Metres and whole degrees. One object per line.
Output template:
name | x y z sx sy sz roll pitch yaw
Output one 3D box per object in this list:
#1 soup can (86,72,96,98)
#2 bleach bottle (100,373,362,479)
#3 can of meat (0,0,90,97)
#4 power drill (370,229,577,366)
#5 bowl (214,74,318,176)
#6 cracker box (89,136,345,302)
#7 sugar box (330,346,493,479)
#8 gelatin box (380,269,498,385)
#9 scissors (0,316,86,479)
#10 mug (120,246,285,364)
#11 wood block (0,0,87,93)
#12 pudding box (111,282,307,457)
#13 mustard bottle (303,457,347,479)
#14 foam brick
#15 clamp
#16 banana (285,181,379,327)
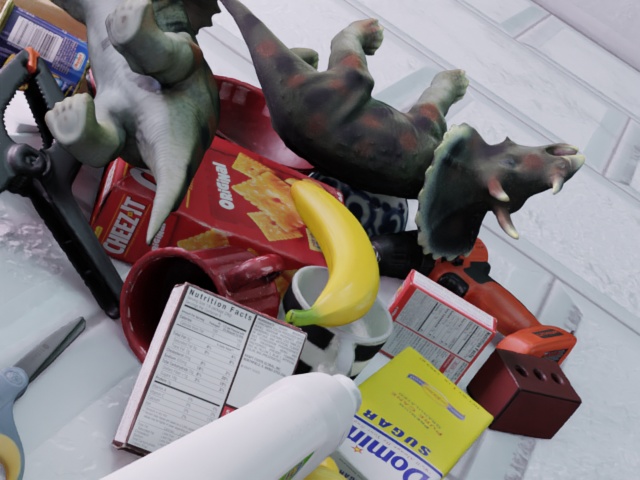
soup can | -0.158 -0.138 0.975 0.102 0.068 0.068 -12 37 -5
bleach bottle | -0.061 0.136 0.586 0.068 0.103 0.250 51 37 12
can of meat | -0.246 -0.145 0.909 0.083 0.102 0.057 26 55 -18
power drill | 0.146 0.057 1.034 0.184 0.057 0.188 -1 41 -48
bowl | -0.072 -0.098 1.070 0.162 0.055 0.162 25 27 -14
cracker box | -0.079 -0.022 0.911 0.213 0.072 0.164 23 27 -16
sugar box | 0.057 0.147 0.795 0.093 0.048 0.176 39 26 13
gelatin box | 0.098 0.079 0.926 0.089 0.073 0.030 30 26 -5
scissors | -0.180 0.103 0.647 0.096 0.016 0.201 42 28 15
mug | -0.074 0.042 0.763 0.093 0.117 0.081 60 27 10
wood block | -0.236 -0.193 1.017 0.205 0.090 0.091 18 31 -27
pudding box | -0.069 0.094 0.682 0.090 0.113 0.039 24 -17 -15
mustard bottle | -0.006 0.191 0.635 0.096 0.058 0.191 16 29 -11
foam brick | 0.180 0.136 0.941 0.078 0.051 0.053 15 31 -32
clamp | -0.221 -0.046 0.761 0.164 0.036 0.210 7 62 -40
banana | 0.011 0.011 0.808 0.069 0.037 0.198 25 26 -14
